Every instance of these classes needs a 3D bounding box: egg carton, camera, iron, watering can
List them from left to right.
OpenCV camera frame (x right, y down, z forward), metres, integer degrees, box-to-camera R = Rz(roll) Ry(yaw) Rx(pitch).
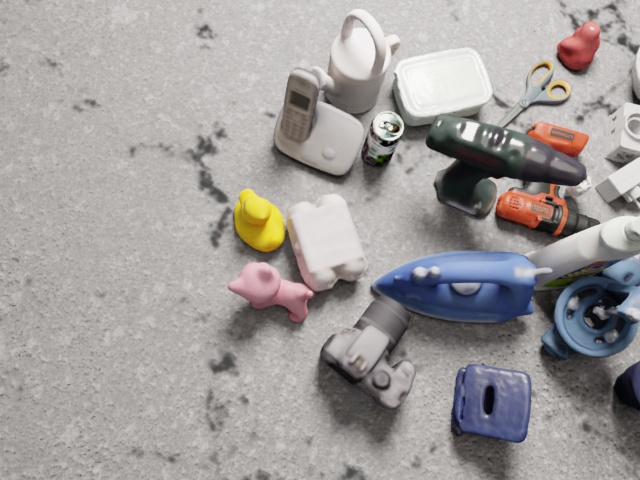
[{"bbox_3d":[0.008,0.003,0.917,0.107,0.069,0.150,-17,76,-10],"label":"egg carton"},{"bbox_3d":[0.060,-0.292,0.941,0.101,0.194,0.173,34,74,5],"label":"watering can"},{"bbox_3d":[0.092,0.162,0.863,0.143,0.101,0.137,36,74,6],"label":"camera"},{"bbox_3d":[0.216,0.061,0.881,0.258,0.141,0.118,0,74,-5],"label":"iron"}]

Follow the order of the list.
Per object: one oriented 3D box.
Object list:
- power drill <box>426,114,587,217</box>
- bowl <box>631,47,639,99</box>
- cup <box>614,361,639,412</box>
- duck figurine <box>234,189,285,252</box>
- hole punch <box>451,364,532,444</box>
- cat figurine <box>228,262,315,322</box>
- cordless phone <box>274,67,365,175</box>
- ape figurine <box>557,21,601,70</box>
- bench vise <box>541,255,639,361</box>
[{"bbox_3d":[0.267,-0.111,0.900,0.229,0.208,0.076,23,73,2],"label":"power drill"},{"bbox_3d":[0.642,-0.294,1.055,0.167,0.074,0.167,1,74,-5],"label":"bowl"},{"bbox_3d":[0.514,0.224,0.886,0.118,0.095,0.091,-19,76,-10],"label":"cup"},{"bbox_3d":[-0.097,-0.035,0.910,0.077,0.086,0.104,-31,79,-12],"label":"duck figurine"},{"bbox_3d":[0.255,0.246,0.858,0.101,0.091,0.109,11,73,-2],"label":"hole punch"},{"bbox_3d":[-0.070,0.072,0.865,0.128,0.117,0.067,16,73,0],"label":"cat figurine"},{"bbox_3d":[0.002,-0.191,0.912,0.147,0.185,0.094,22,73,2],"label":"cordless phone"},{"bbox_3d":[0.484,-0.365,1.053,0.078,0.092,0.076,4,74,-4],"label":"ape figurine"},{"bbox_3d":[0.432,0.079,0.854,0.121,0.219,0.207,26,74,3],"label":"bench vise"}]
